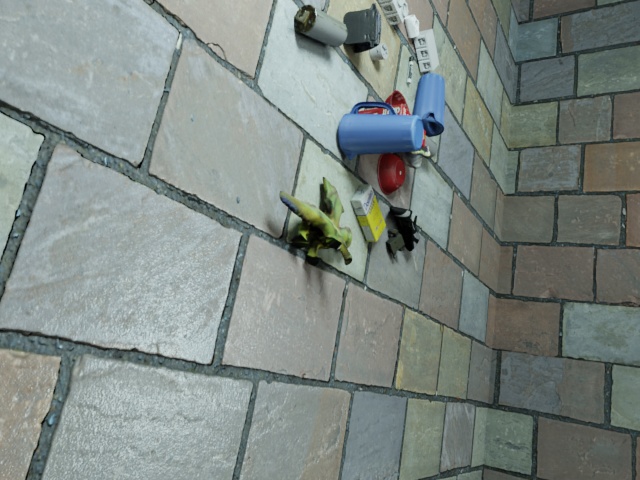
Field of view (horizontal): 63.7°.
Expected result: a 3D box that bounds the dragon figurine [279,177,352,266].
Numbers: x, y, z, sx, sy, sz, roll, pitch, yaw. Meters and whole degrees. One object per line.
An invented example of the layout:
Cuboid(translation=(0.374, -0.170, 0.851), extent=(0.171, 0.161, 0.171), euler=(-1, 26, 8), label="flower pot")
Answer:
Cuboid(translation=(0.004, -0.074, 1.462), extent=(0.402, 0.121, 0.249), euler=(58, 28, -42), label="dragon figurine")

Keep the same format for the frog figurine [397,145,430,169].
Cuboid(translation=(0.332, -0.326, 1.944), extent=(0.124, 0.157, 0.138), euler=(-37, 84, -24), label="frog figurine")
